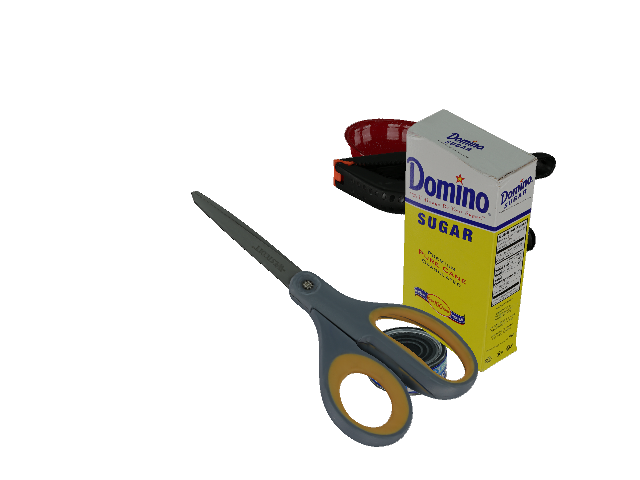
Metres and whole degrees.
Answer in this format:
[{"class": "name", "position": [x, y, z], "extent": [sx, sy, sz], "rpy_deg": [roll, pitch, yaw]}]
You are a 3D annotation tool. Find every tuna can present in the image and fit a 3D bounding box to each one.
[{"class": "tuna can", "position": [0.093, 0.128, 1.147], "extent": [0.086, 0.034, 0.086], "rpy_deg": [-1, 28, 0]}]

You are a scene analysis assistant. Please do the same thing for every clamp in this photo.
[{"class": "clamp", "position": [0.117, -0.054, 1.004], "extent": [0.210, 0.036, 0.164], "rpy_deg": [12, 32, 21]}]

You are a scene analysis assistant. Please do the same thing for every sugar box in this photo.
[{"class": "sugar box", "position": [0.105, 0.002, 0.783], "extent": [0.048, 0.176, 0.093], "rpy_deg": [-29, 44, -28]}]

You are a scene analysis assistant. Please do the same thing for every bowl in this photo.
[{"class": "bowl", "position": [0.102, -0.084, 1.208], "extent": [0.162, 0.055, 0.162], "rpy_deg": [9, 27, -5]}]

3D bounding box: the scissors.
[{"class": "scissors", "position": [-0.011, 0.045, 0.600], "extent": [0.202, 0.096, 0.016], "rpy_deg": [26, -34, 13]}]
